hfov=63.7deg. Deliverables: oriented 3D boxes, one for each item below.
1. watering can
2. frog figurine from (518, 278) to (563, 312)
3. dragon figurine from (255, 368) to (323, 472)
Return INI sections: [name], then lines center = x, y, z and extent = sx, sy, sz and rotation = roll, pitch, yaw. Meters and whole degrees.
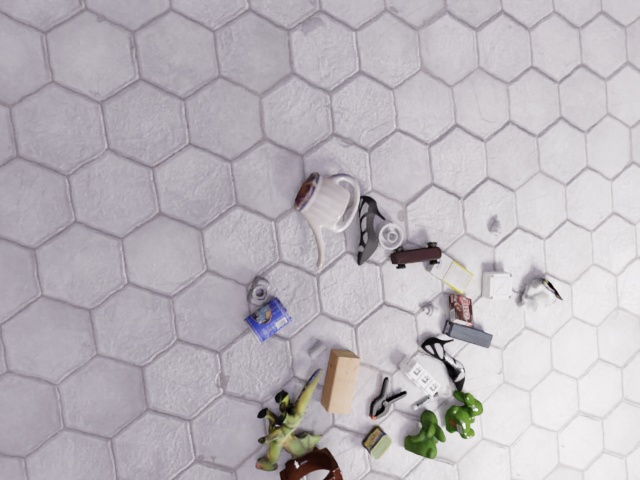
[watering can]
center = 0.006, -0.092, 1.820
extent = 0.223, 0.104, 0.349
rotation = 29, 84, -17
[frog figurine]
center = 0.906, 0.239, 2.155
extent = 0.136, 0.126, 0.157
rotation = 33, 121, -26
[dragon figurine]
center = -0.086, 0.673, 1.860
extent = 0.412, 0.123, 0.239
rotation = -41, 119, -8
